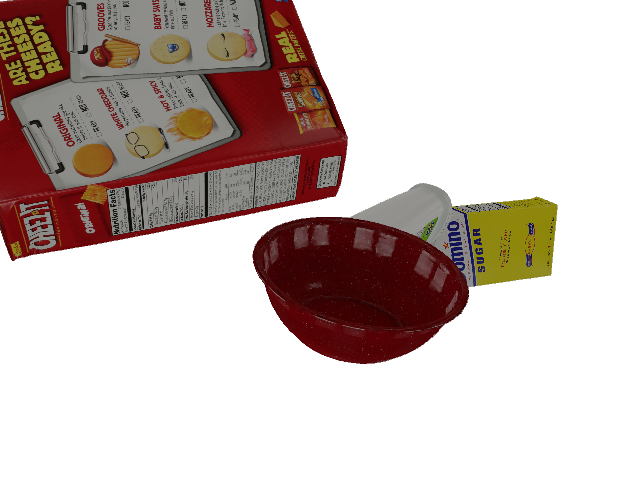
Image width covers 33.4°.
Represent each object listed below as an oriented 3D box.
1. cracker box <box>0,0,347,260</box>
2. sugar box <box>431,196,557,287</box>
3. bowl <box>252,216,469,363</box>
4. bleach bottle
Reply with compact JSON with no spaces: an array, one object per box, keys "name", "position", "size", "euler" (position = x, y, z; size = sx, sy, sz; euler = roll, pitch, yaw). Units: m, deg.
[{"name":"cracker box","position":[-0.108,-0.087,0.687],"size":[0.213,0.164,0.072],"euler":[-12,-33,-13]},{"name":"sugar box","position":[0.195,0.004,1.259],"size":[0.175,0.093,0.048],"euler":[-8,18,-29]},{"name":"bowl","position":[0.026,0.043,0.796],"size":[0.162,0.055,0.162],"euler":[8,28,-5]},{"name":"bleach bottle","position":[0.068,0.003,1.077],"size":[0.068,0.103,0.250],"euler":[38,31,15]}]
